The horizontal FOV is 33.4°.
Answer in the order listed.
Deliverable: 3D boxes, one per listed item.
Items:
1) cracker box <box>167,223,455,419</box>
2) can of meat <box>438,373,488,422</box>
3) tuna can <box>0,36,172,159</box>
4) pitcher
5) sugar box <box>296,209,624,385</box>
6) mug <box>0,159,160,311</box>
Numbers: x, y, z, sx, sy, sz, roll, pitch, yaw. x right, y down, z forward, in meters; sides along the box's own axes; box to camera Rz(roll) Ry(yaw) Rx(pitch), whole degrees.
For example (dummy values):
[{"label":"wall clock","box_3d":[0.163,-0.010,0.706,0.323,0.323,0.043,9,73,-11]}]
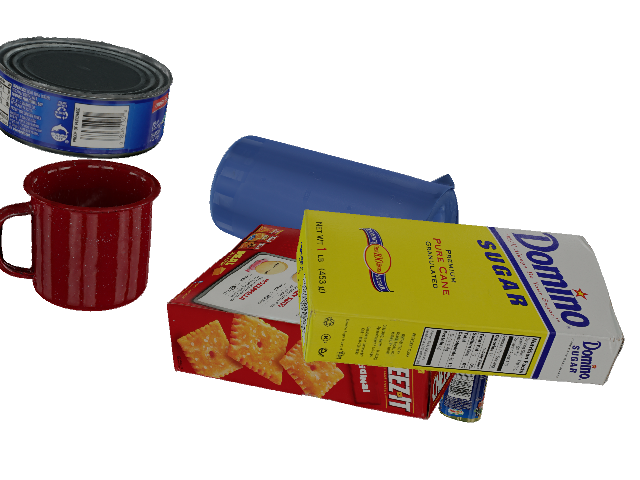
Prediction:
[{"label":"cracker box","box_3d":[0.011,0.059,0.854,0.214,0.072,0.164,8,26,23]},{"label":"can of meat","box_3d":[0.176,0.160,1.296,0.057,0.084,0.102,9,21,6]},{"label":"tuna can","box_3d":[-0.118,-0.071,0.526,0.086,0.034,0.086,10,25,-5]},{"label":"pitcher","box_3d":[0.007,-0.016,1.091,0.243,0.145,0.149,19,25,22]},{"label":"sugar box","box_3d":[0.076,0.031,0.616,0.176,0.048,0.093,3,40,-6]},{"label":"mug","box_3d":[-0.172,-0.002,0.745,0.117,0.081,0.093,-7,27,-27]}]
